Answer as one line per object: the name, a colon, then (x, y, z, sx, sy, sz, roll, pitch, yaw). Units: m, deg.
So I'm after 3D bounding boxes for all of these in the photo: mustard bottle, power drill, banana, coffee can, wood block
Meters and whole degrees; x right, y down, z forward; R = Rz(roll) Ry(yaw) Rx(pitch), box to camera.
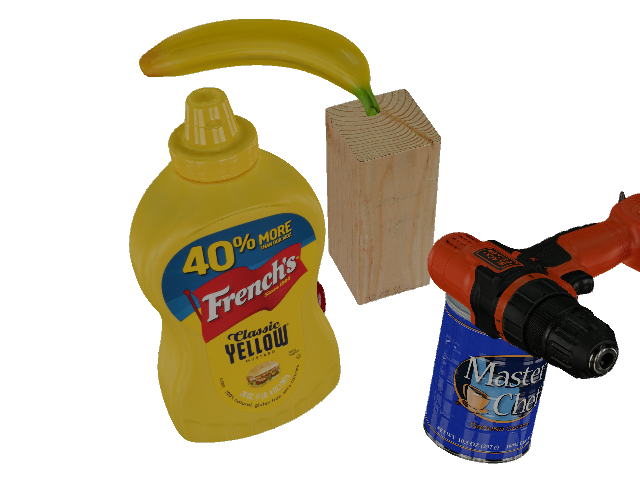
mustard bottle: (-0.043, 0.012, 0.530, 0.096, 0.191, 0.058, -17, 38, -15)
power drill: (0.195, 0.026, 0.754, 0.187, 0.057, 0.185, -13, 28, -23)
banana: (-0.044, -0.149, 0.859, 0.198, 0.069, 0.037, 10, -36, 6)
coffee can: (0.155, 0.116, 0.977, 0.103, 0.140, 0.103, 6, 23, -3)
wood block: (0.063, -0.042, 1.112, 0.090, 0.206, 0.091, -16, 47, -14)

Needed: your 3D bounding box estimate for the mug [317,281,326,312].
mug: (-0.047, 0.044, 0.918, 0.117, 0.081, 0.093, 17, 29, 24)
